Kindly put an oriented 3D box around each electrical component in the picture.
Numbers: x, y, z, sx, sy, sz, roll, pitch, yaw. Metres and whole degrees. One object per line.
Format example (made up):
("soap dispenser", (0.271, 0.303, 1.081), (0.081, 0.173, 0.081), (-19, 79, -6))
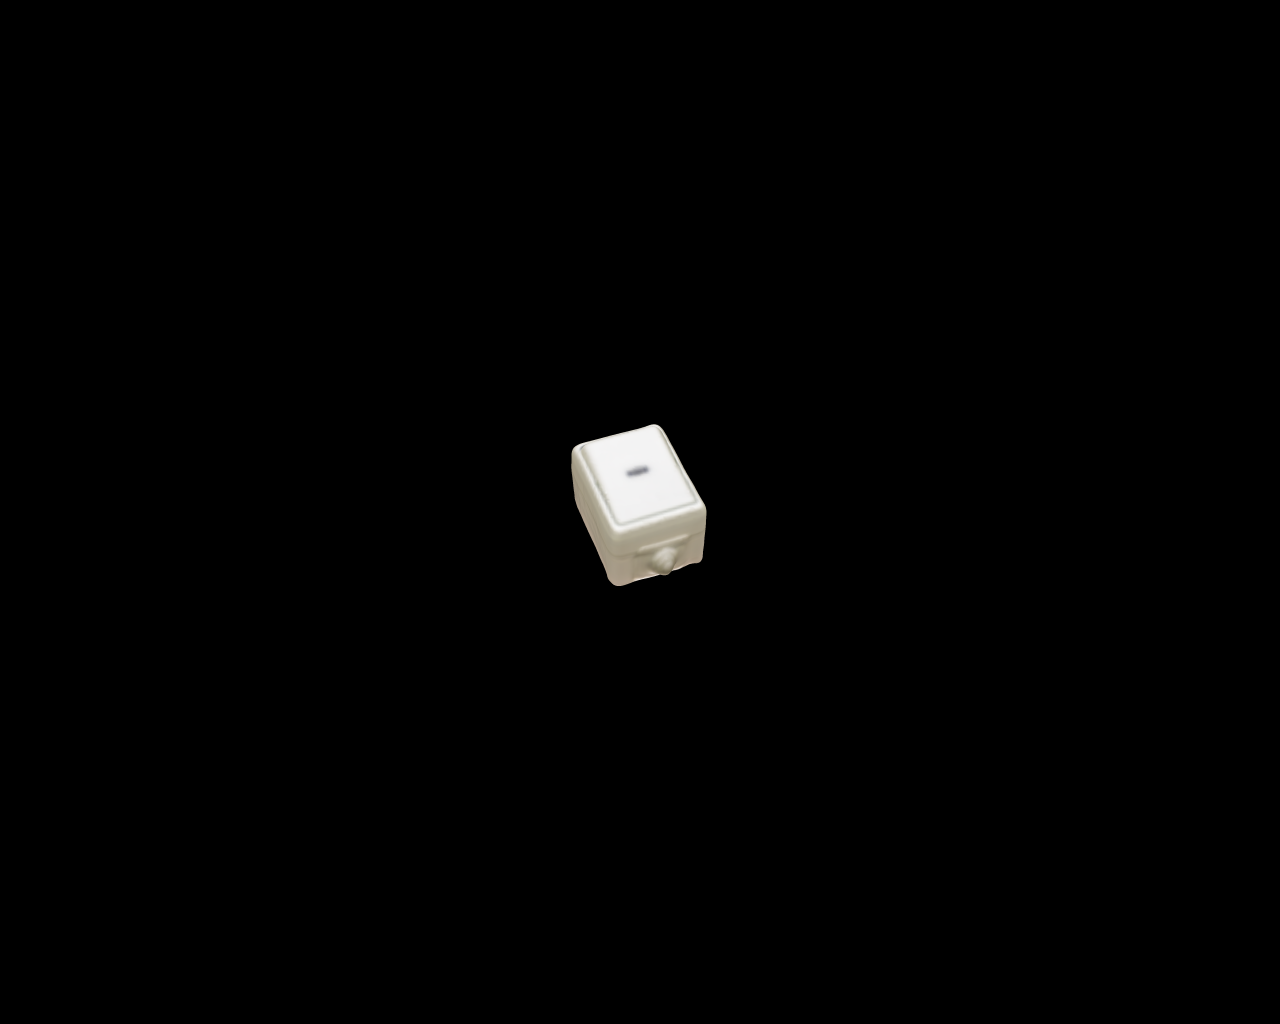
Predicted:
("electrical component", (0.001, -0.003, 0.650), (0.062, 0.096, 0.061), (-16, -39, -13))
